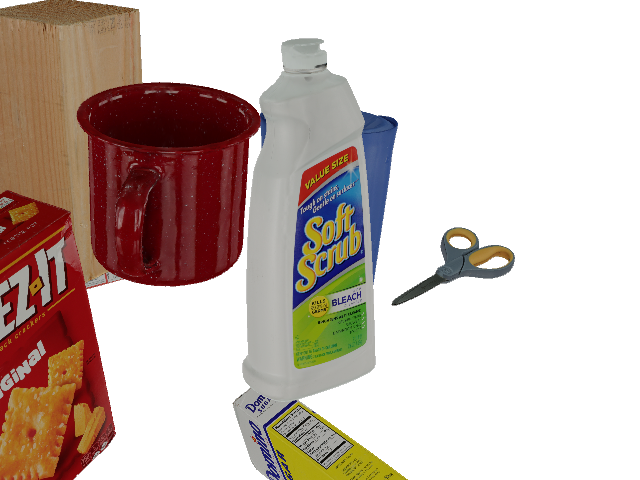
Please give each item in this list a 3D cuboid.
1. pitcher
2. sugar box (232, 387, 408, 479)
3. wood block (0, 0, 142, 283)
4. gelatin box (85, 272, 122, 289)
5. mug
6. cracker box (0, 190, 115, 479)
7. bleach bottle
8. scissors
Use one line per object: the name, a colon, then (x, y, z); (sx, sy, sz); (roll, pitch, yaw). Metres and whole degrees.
pitcher: (-0.006, -0.008, 1.054); (0.149, 0.243, 0.145); (-1, 19, -15)
sugar box: (0.006, 0.192, 0.871); (0.176, 0.093, 0.048); (26, 53, 38)
wood block: (-0.203, -0.082, 0.861); (0.091, 0.206, 0.090); (14, 25, 28)
gelatin box: (-0.229, 0.012, 1.067); (0.089, 0.030, 0.073); (-15, 43, -16)
mug: (-0.081, -0.023, 0.550); (0.093, 0.081, 0.117); (7, 28, 3)
cracker box: (-0.229, 0.099, 0.740); (0.072, 0.214, 0.164); (15, 38, 26)
bleach bottle: (-0.013, -0.017, 0.768); (0.102, 0.251, 0.068); (-15, 22, -30)
scissors: (0.135, 0.026, 1.216); (0.201, 0.016, 0.096); (-11, 41, -33)
